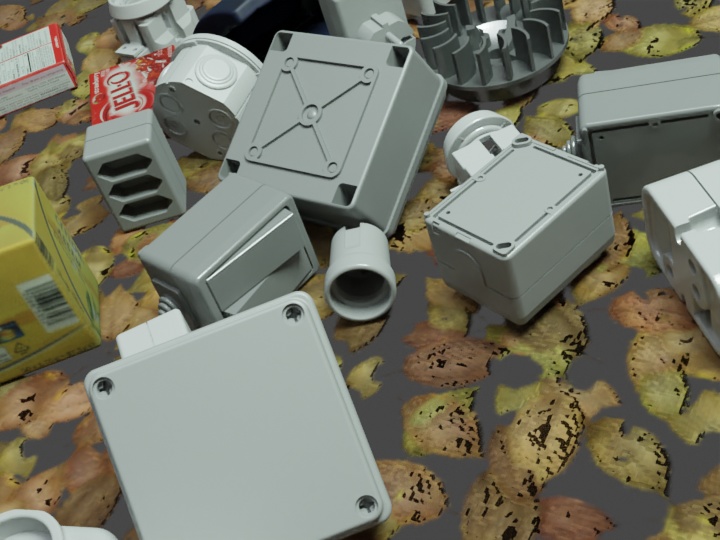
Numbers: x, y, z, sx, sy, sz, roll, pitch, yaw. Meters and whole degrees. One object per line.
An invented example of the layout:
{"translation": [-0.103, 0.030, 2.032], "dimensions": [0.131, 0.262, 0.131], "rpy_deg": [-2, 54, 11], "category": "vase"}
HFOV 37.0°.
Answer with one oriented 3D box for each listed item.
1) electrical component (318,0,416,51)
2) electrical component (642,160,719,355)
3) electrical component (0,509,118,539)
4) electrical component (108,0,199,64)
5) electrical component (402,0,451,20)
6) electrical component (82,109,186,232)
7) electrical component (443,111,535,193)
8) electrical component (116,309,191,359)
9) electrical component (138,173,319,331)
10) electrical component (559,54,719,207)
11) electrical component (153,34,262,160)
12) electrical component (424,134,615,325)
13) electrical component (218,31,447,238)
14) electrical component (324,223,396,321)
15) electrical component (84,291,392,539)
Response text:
{"translation": [0.014, -0.161, 0.745], "dimensions": [0.047, 0.083, 0.075], "rpy_deg": [-29, 42, -10], "category": "electrical component"}
{"translation": [0.188, -0.010, 0.535], "dimensions": [0.059, 0.053, 0.095], "rpy_deg": [-19, 41, 1], "category": "electrical component"}
{"translation": [-0.150, 0.149, 0.494], "dimensions": [0.095, 0.059, 0.053], "rpy_deg": [-2, 44, 20], "category": "electrical component"}
{"translation": [-0.173, -0.208, 0.890], "dimensions": [0.058, 0.057, 0.078], "rpy_deg": [15, 52, 34], "category": "electrical component"}
{"translation": [0.032, -0.232, 0.836], "dimensions": [0.089, 0.055, 0.050], "rpy_deg": [25, 58, 39], "category": "electrical component"}
{"translation": [-0.152, -0.079, 0.735], "dimensions": [0.047, 0.065, 0.076], "rpy_deg": [-16, 41, 5], "category": "electrical component"}
{"translation": [0.080, -0.063, 0.643], "dimensions": [0.066, 0.048, 0.055], "rpy_deg": [-26, 49, -6], "category": "electrical component"}
{"translation": [-0.079, 0.059, 0.572], "dimensions": [0.076, 0.047, 0.083], "rpy_deg": [-25, 41, -6], "category": "electrical component"}
{"translation": [-0.076, 0.000, 0.624], "dimensions": [0.061, 0.061, 0.096], "rpy_deg": [23, 56, 38], "category": "electrical component"}
{"translation": [0.162, -0.079, 0.614], "dimensions": [0.096, 0.061, 0.061], "rpy_deg": [-7, 43, 15], "category": "electrical component"}
{"translation": [-0.103, -0.120, 0.752], "dimensions": [0.080, 0.080, 0.051], "rpy_deg": [7, 54, 28], "category": "electrical component"}
{"translation": [0.093, -0.024, 0.583], "dimensions": [0.096, 0.061, 0.062], "rpy_deg": [-40, 45, -21], "category": "electrical component"}
{"translation": [-0.017, -0.085, 0.665], "dimensions": [0.109, 0.056, 0.108], "rpy_deg": [15, 79, 33], "category": "electrical component"}
{"translation": [0.000, 0.000, 0.611], "dimensions": [0.040, 0.040, 0.046], "rpy_deg": [-13, 35, 9], "category": "electrical component"}
{"translation": [-0.054, 0.079, 0.493], "dimensions": [0.109, 0.056, 0.108], "rpy_deg": [-21, 85, -1], "category": "electrical component"}
